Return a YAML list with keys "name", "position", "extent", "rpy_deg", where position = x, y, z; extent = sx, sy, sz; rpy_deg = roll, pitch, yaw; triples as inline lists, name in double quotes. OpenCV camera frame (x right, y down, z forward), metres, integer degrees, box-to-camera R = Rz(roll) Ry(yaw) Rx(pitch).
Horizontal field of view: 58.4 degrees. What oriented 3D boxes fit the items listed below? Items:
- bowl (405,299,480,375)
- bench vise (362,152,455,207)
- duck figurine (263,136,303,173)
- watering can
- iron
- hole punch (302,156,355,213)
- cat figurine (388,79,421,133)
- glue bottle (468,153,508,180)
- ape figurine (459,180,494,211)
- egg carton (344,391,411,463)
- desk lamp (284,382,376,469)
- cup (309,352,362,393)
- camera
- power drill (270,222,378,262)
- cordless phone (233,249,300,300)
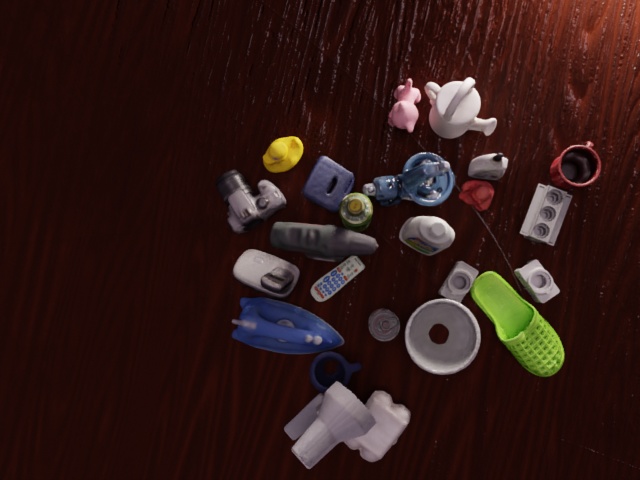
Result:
- name: "bowl"
  position: [0.272, 0.216, 1.293]
  extent: [0.167, 0.075, 0.167]
  rpy_deg: [0, 86, 4]
- name: "bench vise"
  position: [0.205, -0.119, 1.249]
  extent: [0.207, 0.220, 0.121]
  rpy_deg: [-28, 84, 1]
- name: "duck figurine"
  position: [-0.090, -0.207, 1.342]
  extent: [0.104, 0.086, 0.077]
  rpy_deg: [-34, 84, 1]
- name: "watering can"
  position: [0.310, -0.296, 1.269]
  extent: [0.172, 0.194, 0.101]
  rpy_deg: [16, 87, 5]
- name: "iron"
  position: [-0.072, 0.204, 1.283]
  extent: [0.258, 0.141, 0.119]
  rpy_deg: [12, 87, 5]
- name: "hole punch"
  position: [0.022, -0.129, 1.326]
  extent: [0.101, 0.091, 0.109]
  rpy_deg: [28, 88, 5]
- name: "cat figurine"
  position: [0.195, -0.305, 1.315]
  extent: [0.067, 0.118, 0.128]
  rpy_deg: [10, 86, 5]
- name: "glue bottle"
  position: [0.379, -0.168, 1.265]
  extent: [0.078, 0.173, 0.037]
  rpy_deg: [10, 86, 5]
- name: "ape figurine"
  position: [0.364, -0.105, 1.302]
  extent: [0.076, 0.092, 0.078]
  rpy_deg: [-20, 85, 2]
- name: "egg carton"
  position: [0.128, 0.420, 1.290]
  extent: [0.107, 0.069, 0.150]
  rpy_deg: [36, 89, 6]
- name: "desk lamp"
  position: [0.017, 0.398, 1.226]
  extent: [0.203, 0.213, 0.118]
  rpy_deg: [-44, 84, 0]
- name: "cup"
  position: [0.037, 0.291, 1.292]
  extent: [0.117, 0.095, 0.092]
  rpy_deg: [-14, 85, 3]
- name: "camera"
  position: [-0.172, -0.104, 1.332]
  extent: [0.143, 0.101, 0.137]
  rpy_deg: [-33, 84, 1]
- name: "power drill"
  position: [0.012, 0.004, 1.258]
  extent: [0.229, 0.208, 0.076]
  rpy_deg: [6, 86, 4]
- name: "cordless phone"
  position: [-0.127, 0.076, 1.274]
  extent: [0.147, 0.185, 0.094]
  rpy_deg: [19, 87, 5]
